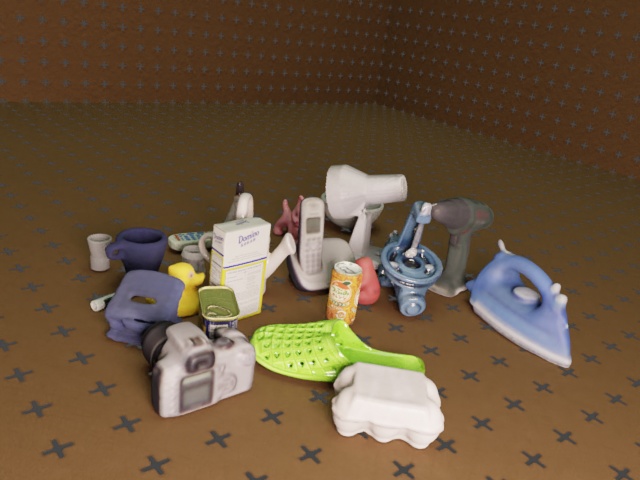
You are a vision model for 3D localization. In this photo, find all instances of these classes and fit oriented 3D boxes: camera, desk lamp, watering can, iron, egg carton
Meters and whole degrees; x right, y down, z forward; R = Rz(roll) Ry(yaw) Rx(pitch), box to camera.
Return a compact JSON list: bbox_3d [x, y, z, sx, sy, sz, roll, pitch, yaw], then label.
[{"bbox_3d":[-0.181,0.157,0.803,0.144,0.101,0.136,-10,28,-38],"label":"camera"},{"bbox_3d":[0.107,-0.055,1.278,0.203,0.213,0.118,14,22,14],"label":"desk lamp"},{"bbox_3d":[-0.135,0.007,1.067,0.173,0.194,0.100,0,23,-18],"label":"watering can"},{"bbox_3d":[0.391,0.107,1.071,0.119,0.141,0.257,-2,24,-24],"label":"iron"},{"bbox_3d":[0.090,0.223,0.777,0.150,0.069,0.107,8,22,1],"label":"egg carton"}]

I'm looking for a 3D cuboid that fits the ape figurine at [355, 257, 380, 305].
[{"bbox_3d":[0.083,0.075,1.112,0.075,0.092,0.078,22,26,31],"label":"ape figurine"}]

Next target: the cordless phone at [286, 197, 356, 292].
[{"bbox_3d":[0.010,0.004,1.136,0.148,0.185,0.093,-9,27,-35],"label":"cordless phone"}]

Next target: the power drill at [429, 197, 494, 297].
[{"bbox_3d":[0.282,0.006,1.194,0.075,0.208,0.230,24,27,34],"label":"power drill"}]

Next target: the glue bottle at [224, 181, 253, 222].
[{"bbox_3d":[-0.170,-0.038,1.195,0.078,0.173,0.037,0,23,-18],"label":"glue bottle"}]

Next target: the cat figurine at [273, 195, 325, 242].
[{"bbox_3d":[-0.050,-0.055,1.352,0.067,0.118,0.127,-12,29,-40],"label":"cat figurine"}]

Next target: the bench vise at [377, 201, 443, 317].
[{"bbox_3d":[0.162,0.012,1.122,0.122,0.220,0.206,-3,24,-25],"label":"bench vise"}]

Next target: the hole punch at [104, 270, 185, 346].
[{"bbox_3d":[-0.274,0.107,0.907,0.108,0.091,0.101,10,22,5],"label":"hole punch"}]

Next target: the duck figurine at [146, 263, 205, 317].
[{"bbox_3d":[-0.247,0.080,0.991,0.105,0.086,0.077,0,23,-20],"label":"duck figurine"}]

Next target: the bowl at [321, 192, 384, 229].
[{"bbox_3d":[0.080,-0.073,1.501,0.167,0.075,0.167,7,22,-3],"label":"bowl"}]

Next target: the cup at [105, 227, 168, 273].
[{"bbox_3d":[-0.339,0.037,1.054,0.091,0.095,0.118,23,26,33],"label":"cup"}]
